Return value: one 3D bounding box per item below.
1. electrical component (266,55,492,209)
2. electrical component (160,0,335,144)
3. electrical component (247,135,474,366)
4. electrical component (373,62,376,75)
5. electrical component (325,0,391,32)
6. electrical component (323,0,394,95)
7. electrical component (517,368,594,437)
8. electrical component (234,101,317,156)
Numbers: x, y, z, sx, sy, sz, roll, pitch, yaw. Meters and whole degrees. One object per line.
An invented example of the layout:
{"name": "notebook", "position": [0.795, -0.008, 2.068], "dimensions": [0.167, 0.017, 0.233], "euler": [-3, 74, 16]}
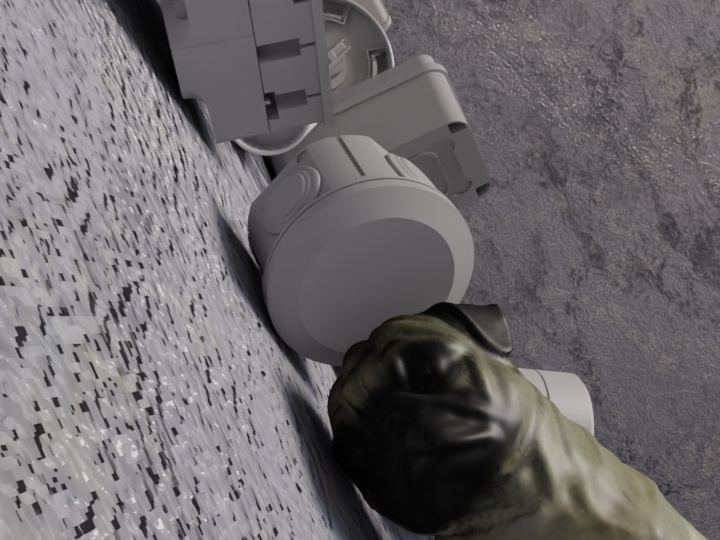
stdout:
{"name": "electrical component", "position": [0.010, -0.064, 0.624], "dimensions": [0.078, 0.113, 0.057], "euler": [56, 12, -55]}
{"name": "electrical component", "position": [-0.057, -0.153, 0.418], "dimensions": [0.186, 0.060, 0.105], "euler": [85, -10, -50]}
{"name": "electrical component", "position": [-0.001, -0.007, 0.410], "dimensions": [0.080, 0.080, 0.051], "euler": [59, 1, -40]}
{"name": "electrical component", "position": [0.001, -0.115, 0.855], "dimensions": [0.060, 0.108, 0.108], "euler": [60, 2, 34]}
{"name": "electrical component", "position": [-0.048, -0.216, 0.842], "dimensions": [0.108, 0.109, 0.056], "euler": [66, 8, 24]}
{"name": "electrical component", "position": [-0.027, -0.136, 0.727], "dimensions": [0.099, 0.099, 0.064], "euler": [63, -1, -5]}
{"name": "electrical component", "position": [0.043, 0.078, 0.484], "dimensions": [0.138, 0.074, 0.052], "euler": [124, -30, -68]}
{"name": "electrical component", "position": [-0.055, -0.103, 0.546], "dimensions": [0.079, 0.044, 0.077], "euler": [61, 5, -19]}
